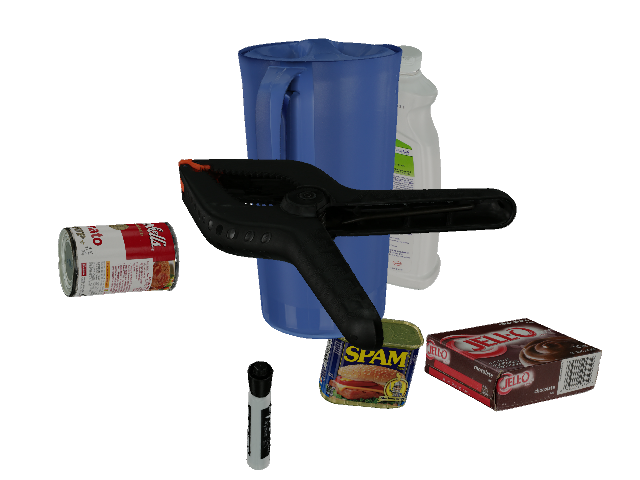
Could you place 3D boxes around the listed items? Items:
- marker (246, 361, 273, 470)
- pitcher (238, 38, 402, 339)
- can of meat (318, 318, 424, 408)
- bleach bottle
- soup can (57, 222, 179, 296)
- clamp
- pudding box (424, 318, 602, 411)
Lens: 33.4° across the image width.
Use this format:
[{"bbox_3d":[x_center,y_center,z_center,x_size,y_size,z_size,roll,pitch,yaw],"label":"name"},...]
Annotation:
[{"bbox_3d":[-0.047,0.135,0.821,0.020,0.121,0.020,2,44,-2],"label":"marker"},{"bbox_3d":[-0.003,-0.043,0.889,0.149,0.243,0.145,-8,18,-23],"label":"pitcher"},{"bbox_3d":[0.053,0.133,1.162,0.102,0.084,0.057,7,23,-10],"label":"can of meat"},{"bbox_3d":[0.084,-0.075,1.093,0.103,0.251,0.068,14,34,16],"label":"bleach bottle"},{"bbox_3d":[-0.195,0.018,1.027,0.102,0.068,0.069,-3,1,-26],"label":"soup can"},{"bbox_3d":[0.003,-0.015,0.652,0.210,0.036,0.164,24,39,35],"label":"clamp"},{"bbox_3d":[0.155,0.098,0.864,0.113,0.039,0.090,-4,17,-33],"label":"pudding box"}]
